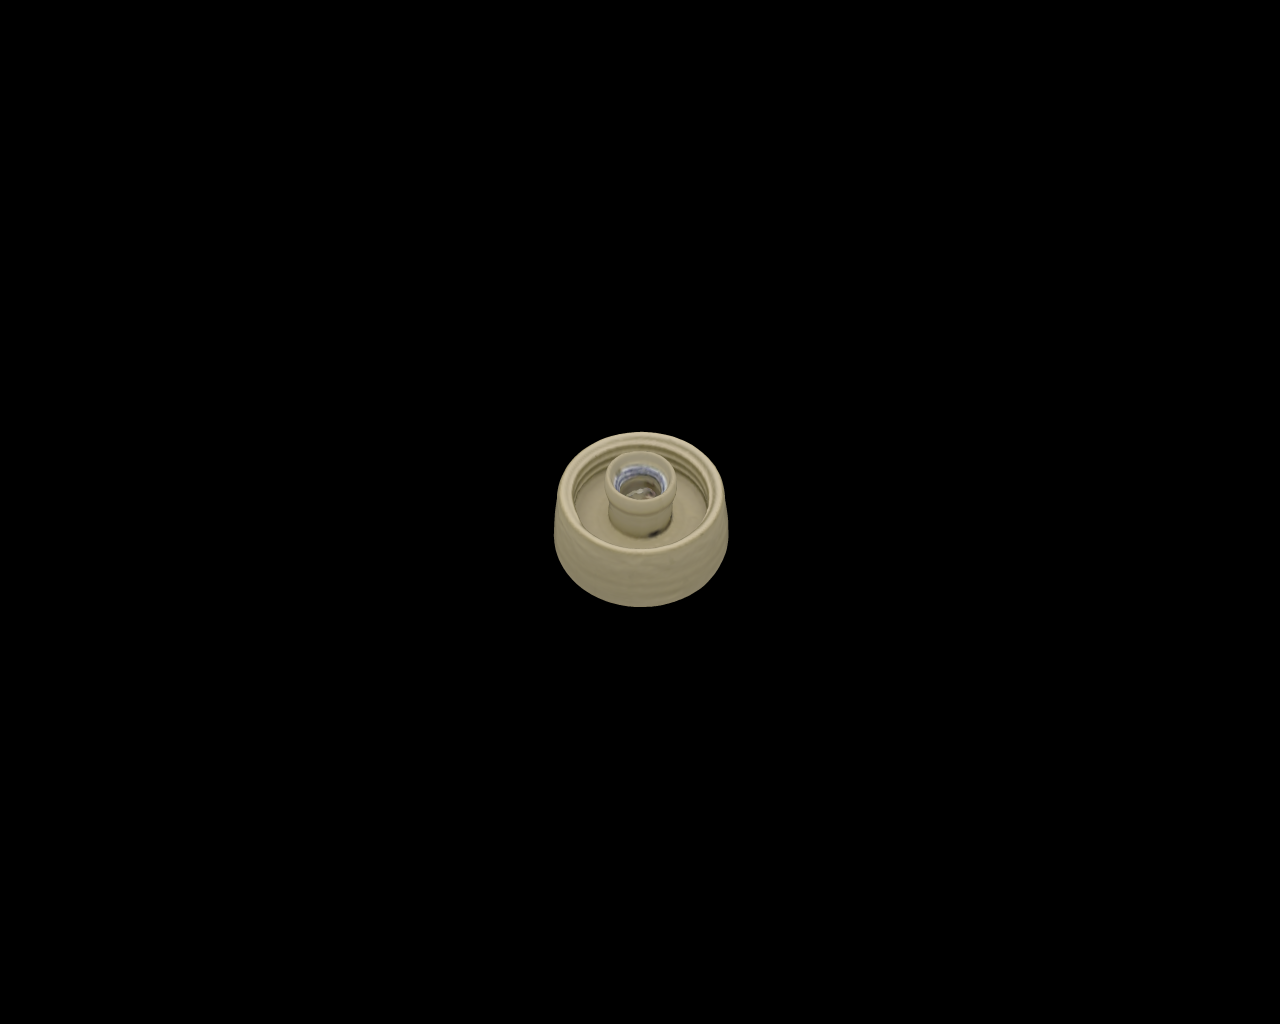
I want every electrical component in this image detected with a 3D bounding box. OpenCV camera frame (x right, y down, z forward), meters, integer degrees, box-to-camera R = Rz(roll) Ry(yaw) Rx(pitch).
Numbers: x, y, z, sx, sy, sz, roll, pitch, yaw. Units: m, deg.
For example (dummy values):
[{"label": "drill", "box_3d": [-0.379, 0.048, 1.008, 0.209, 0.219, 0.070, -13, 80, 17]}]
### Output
[{"label": "electrical component", "box_3d": [0.001, -0.003, 0.650, 0.108, 0.108, 0.060, 0, -40, 0]}]
